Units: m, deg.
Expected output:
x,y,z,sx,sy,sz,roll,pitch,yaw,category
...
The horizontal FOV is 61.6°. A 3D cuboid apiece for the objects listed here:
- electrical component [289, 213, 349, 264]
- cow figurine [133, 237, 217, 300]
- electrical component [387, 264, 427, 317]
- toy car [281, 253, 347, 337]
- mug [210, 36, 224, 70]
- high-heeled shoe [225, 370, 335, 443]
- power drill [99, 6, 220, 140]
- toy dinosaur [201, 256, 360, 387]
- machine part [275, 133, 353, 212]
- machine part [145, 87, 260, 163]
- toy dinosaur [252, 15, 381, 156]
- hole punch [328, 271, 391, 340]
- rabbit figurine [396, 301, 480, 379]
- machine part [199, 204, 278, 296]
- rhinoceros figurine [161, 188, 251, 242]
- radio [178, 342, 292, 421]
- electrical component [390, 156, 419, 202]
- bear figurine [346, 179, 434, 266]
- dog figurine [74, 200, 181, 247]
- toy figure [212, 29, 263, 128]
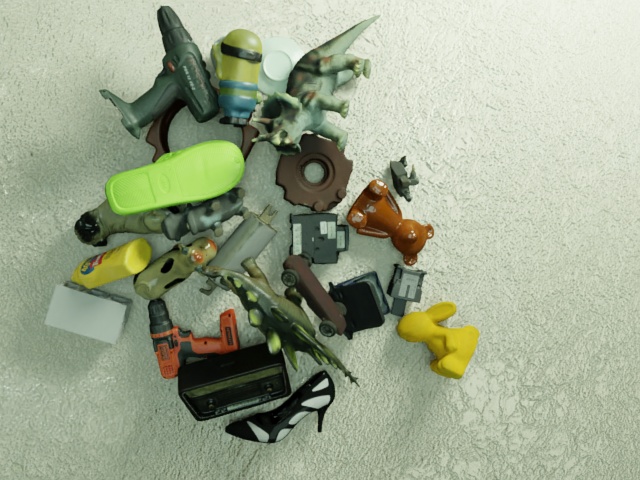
x,y,z,sx,sy,sz,roll,pitch,yaw,category
-0.002,-0.004,1.194,0.134,0.058,0.114,1,97,-5,electrical component
-0.306,0.057,1.134,0.195,0.127,0.085,-32,105,2,cow figurine
0.191,0.118,1.226,0.075,0.048,0.119,17,92,-6,electrical component
-0.013,0.119,1.140,0.053,0.089,0.202,-28,105,28,toy car
-0.182,-0.369,1.116,0.081,0.107,0.109,-40,88,3,mug
-0.088,0.368,1.208,0.249,0.086,0.145,0,92,-10,high-heeled shoe
-0.319,-0.311,1.051,0.207,0.086,0.232,-33,97,-9,power drill
-0.070,0.179,1.134,0.105,0.199,0.470,-43,129,10,toy dinosaur
-0.013,-0.148,1.181,0.179,0.056,0.179,0,93,-5,machine part
-0.246,-0.218,1.140,0.201,0.087,0.201,28,92,-5,machine part
-0.009,-0.323,1.128,0.192,0.131,0.405,15,66,10,toy dinosaur
0.091,0.139,1.209,0.116,0.092,0.142,-17,100,26,hole punch
0.263,0.213,1.211,0.173,0.122,0.162,25,89,12,rabbit figurine
-0.174,0.025,1.171,0.079,0.079,0.243,38,91,-7,machine part
-0.234,-0.056,1.108,0.190,0.112,0.073,-31,125,-34,rhinoceros figurine
-0.182,0.308,1.169,0.230,0.073,0.130,-14,131,-3,radio
0.185,-0.139,1.183,0.045,0.102,0.078,-18,121,0,electrical component
0.158,-0.031,1.172,0.196,0.132,0.120,37,91,-1,bear figurine
-0.406,-0.034,1.146,0.172,0.121,0.190,45,104,-4,dog figurine
-0.153,-0.310,1.035,0.089,0.082,0.180,8,98,26,toy figure
